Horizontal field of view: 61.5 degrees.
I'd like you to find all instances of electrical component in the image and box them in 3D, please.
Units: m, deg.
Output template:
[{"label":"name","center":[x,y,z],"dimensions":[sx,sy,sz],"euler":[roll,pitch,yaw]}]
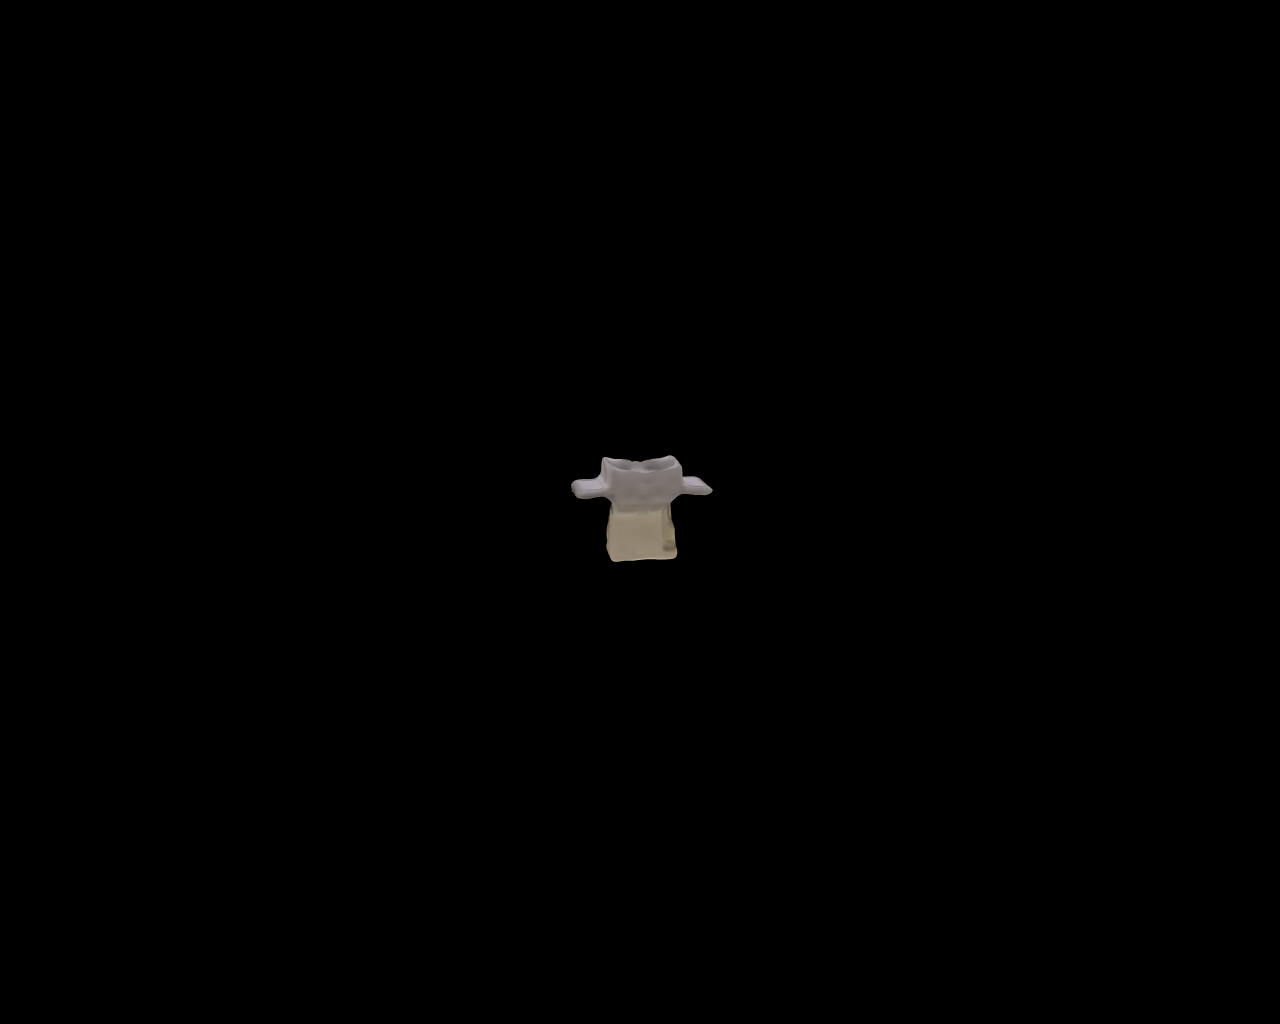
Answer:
[{"label":"electrical component","center":[0.001,-0.003,0.650],"dimensions":[0.081,0.063,0.042],"euler":[-1,11,-7]}]
